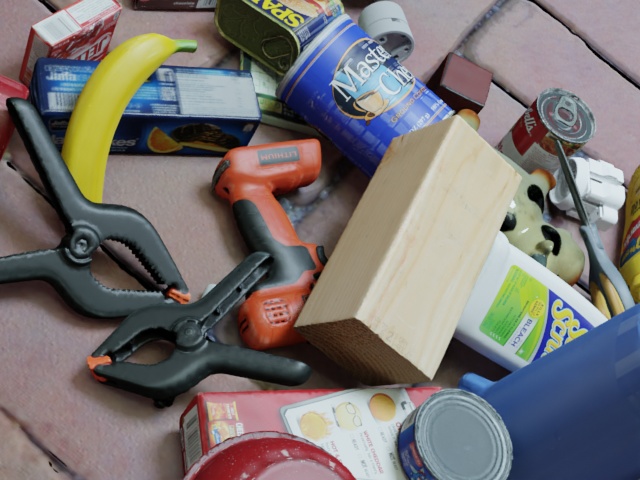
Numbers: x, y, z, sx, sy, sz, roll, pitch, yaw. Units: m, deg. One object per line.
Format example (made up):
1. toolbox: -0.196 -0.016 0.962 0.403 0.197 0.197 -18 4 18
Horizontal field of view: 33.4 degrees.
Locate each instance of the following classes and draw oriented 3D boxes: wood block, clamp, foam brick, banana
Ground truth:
1. wood block: 0.076 0.010 0.886 0.090 0.091 0.206 40 61 -22
2. clamp: -0.092 0.086 0.837 0.171 0.039 0.120 -25 55 -10
3. foam brick: 0.133 -0.143 1.097 0.051 0.078 0.053 25 54 -9
4. banana: -0.173 -0.097 0.886 0.069 0.037 0.198 31 86 -24
5. clamp: -0.194 -0.007 0.851 0.209 0.036 0.164 23 82 -23

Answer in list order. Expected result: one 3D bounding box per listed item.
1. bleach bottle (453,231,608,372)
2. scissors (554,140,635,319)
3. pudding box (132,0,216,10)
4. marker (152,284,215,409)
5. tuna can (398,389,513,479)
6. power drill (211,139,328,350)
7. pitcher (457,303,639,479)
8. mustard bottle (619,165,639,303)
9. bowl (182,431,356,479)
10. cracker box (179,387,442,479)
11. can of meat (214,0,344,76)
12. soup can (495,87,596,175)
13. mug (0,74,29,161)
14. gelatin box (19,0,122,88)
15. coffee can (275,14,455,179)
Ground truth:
1. bleach bottle: 0.219 0.086 0.965 0.250 0.068 0.102 29 92 -21
2. scissors: 0.263 0.008 1.046 0.016 0.096 0.202 -18 70 -5
3. pudding box: -0.142 -0.278 1.081 0.113 0.039 0.090 -5 62 -27
4. marker: -0.108 0.087 0.875 0.020 0.020 0.121 29 52 -6
5. tuna can: 0.104 0.161 0.826 0.086 0.034 0.086 13 55 -20
6. power drill: -0.006 0.001 0.952 0.184 0.057 0.188 -8 63 -29
7. pitcher: 0.225 0.148 0.847 0.149 0.243 0.145 22 51 -19
8. mustard bottle: 0.345 -0.002 1.091 0.058 0.096 0.191 25 53 -8
9. bowl: -0.020 0.201 0.728 0.162 0.055 0.162 11 59 -19
10. cracker box: 0.006 0.202 0.821 0.213 0.072 0.164 2 60 -24
11. can of meat: -0.039 -0.221 1.056 0.102 0.057 0.083 35 52 15
12. soup can: 0.226 -0.099 1.094 0.068 0.102 0.068 12 56 -18
13. mug: -0.295 -0.093 0.870 0.081 0.093 0.117 23 83 -16
14. gelatin box: -0.223 -0.177 0.958 0.030 0.073 0.089 44 52 6
15. coffee can: 0.043 -0.130 1.014 0.140 0.103 0.102 42 52 2
